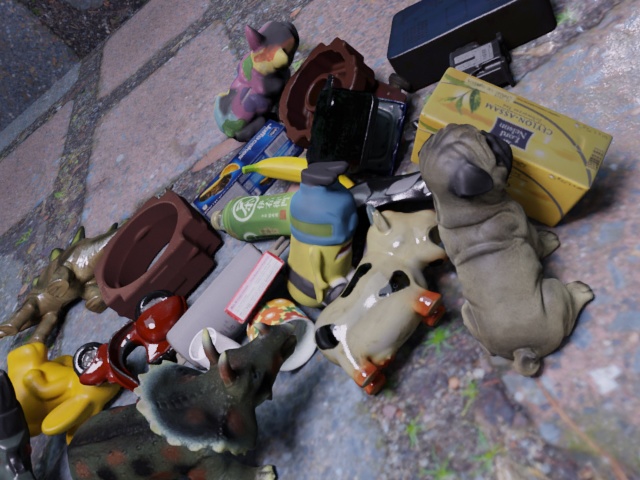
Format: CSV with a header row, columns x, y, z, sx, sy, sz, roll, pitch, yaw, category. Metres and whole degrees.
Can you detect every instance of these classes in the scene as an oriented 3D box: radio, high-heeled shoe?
x,y,z,sx,sy,sz,roll,pitch,yaw,category
0.218,-0.325,0.803,0.230,0.073,0.131,-17,46,28,radio
0.108,-0.033,0.668,0.145,0.086,0.248,46,113,19,high-heeled shoe

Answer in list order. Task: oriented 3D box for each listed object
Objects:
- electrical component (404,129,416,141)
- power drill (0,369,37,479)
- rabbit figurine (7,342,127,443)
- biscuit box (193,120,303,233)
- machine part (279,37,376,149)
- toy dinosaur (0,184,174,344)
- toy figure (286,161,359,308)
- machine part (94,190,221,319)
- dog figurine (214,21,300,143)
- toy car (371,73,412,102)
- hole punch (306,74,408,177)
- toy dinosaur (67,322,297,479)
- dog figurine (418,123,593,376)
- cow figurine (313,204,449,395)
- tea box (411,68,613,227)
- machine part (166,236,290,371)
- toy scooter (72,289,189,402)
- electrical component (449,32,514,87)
x,y,z,sx,sy,sz,roll,pitch,yaw,category
0.171,-0.146,0.692,0.102,0.078,0.045,-4,82,46,electrical component
-0.391,0.307,0.698,0.208,0.086,0.231,24,115,32,power drill
-0.378,0.223,0.812,0.173,0.121,0.162,-16,47,5,rabbit figurine
-0.122,-0.110,0.917,0.202,0.059,0.063,-48,39,-4,biscuit box
0.010,-0.225,0.847,0.179,0.056,0.179,-24,56,42,machine part
-0.466,0.057,1.040,0.471,0.105,0.199,-32,37,8,toy dinosaur
0.001,-0.003,0.641,0.082,0.179,0.089,-20,29,-33,toy figure
-0.275,0.027,0.910,0.201,0.087,0.202,-47,40,-2,machine part
-0.109,-0.276,0.930,0.191,0.108,0.219,-51,1,-10,dog figurine
0.075,-0.230,0.856,0.089,0.053,0.202,-58,39,8,toy car
0.051,-0.147,0.740,0.116,0.092,0.142,23,110,42,hole punch
-0.190,0.221,0.584,0.405,0.192,0.131,-26,41,20,toy dinosaur
0.149,0.009,0.475,0.121,0.190,0.172,-29,43,19,dog figurine
0.068,0.049,0.572,0.127,0.085,0.195,38,85,25,cow figurine
0.185,-0.092,0.545,0.170,0.098,0.068,26,72,14,tea box
-0.125,0.090,0.731,0.243,0.079,0.079,-48,39,-6,machine part
-0.249,0.163,0.770,0.184,0.075,0.135,-38,60,-18,toy scooter
0.205,-0.229,0.749,0.119,0.047,0.075,-14,47,31,electrical component
